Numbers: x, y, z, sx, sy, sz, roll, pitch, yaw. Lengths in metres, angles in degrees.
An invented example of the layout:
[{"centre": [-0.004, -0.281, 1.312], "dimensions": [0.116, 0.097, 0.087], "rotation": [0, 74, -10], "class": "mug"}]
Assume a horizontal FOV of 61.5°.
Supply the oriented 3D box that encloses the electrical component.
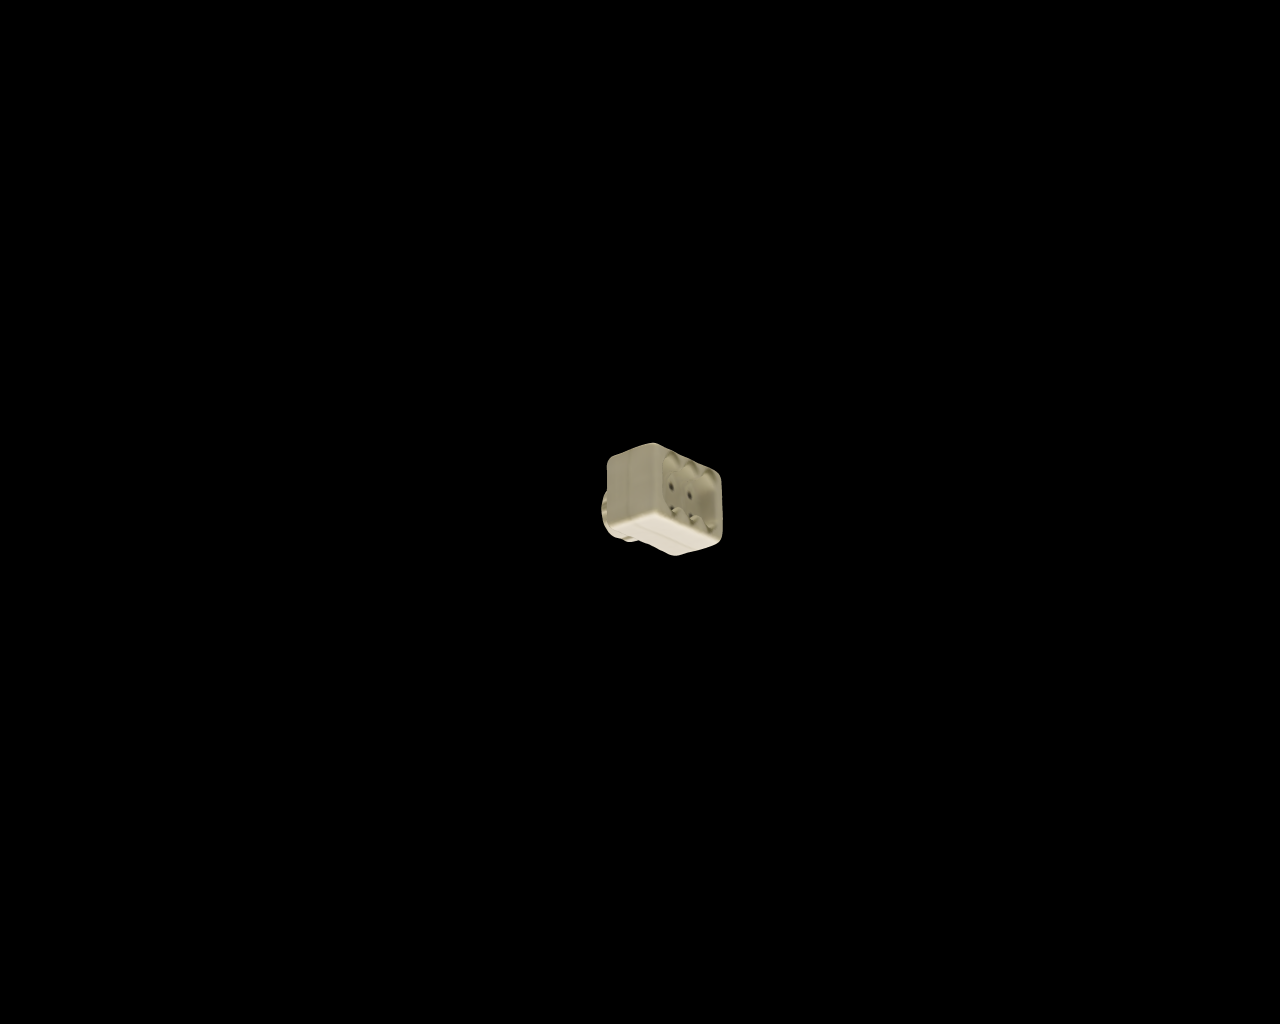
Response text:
[{"centre": [0.001, -0.003, 0.650], "dimensions": [0.076, 0.047, 0.065], "rotation": [-17, -27, 37], "class": "electrical component"}]
